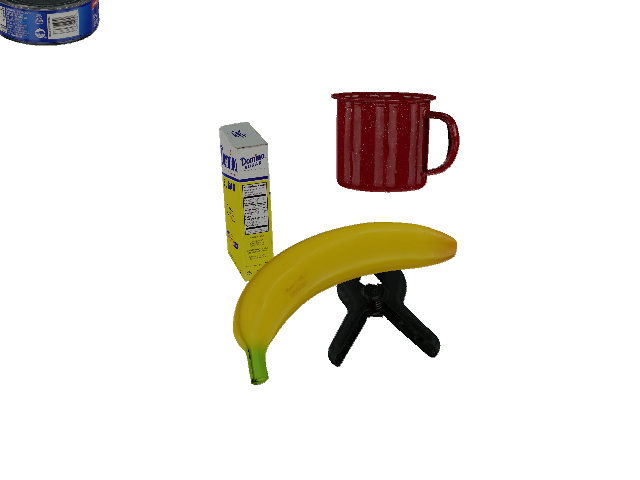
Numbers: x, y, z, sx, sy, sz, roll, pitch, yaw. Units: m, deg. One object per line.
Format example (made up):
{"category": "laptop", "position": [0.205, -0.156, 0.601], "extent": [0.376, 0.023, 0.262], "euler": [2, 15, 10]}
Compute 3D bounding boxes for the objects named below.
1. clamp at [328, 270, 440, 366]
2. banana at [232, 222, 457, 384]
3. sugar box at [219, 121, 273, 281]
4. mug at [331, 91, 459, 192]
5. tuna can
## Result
{"category": "clamp", "position": [0.071, 0.072, 1.192], "extent": [0.120, 0.171, 0.039], "euler": [5, -43, -2]}
{"category": "banana", "position": [0.008, 0.027, 0.736], "extent": [0.197, 0.069, 0.037], "euler": [-31, -10, -30]}
{"category": "sugar box", "position": [-0.092, -0.048, 1.318], "extent": [0.048, 0.176, 0.093], "euler": [-12, 26, -15]}
{"category": "mug", "position": [0.066, -0.087, 0.943], "extent": [0.117, 0.081, 0.093], "euler": [5, 13, 22]}
{"category": "tuna can", "position": [-0.218, -0.186, 0.842], "extent": [0.086, 0.034, 0.086], "euler": [4, 35, -3]}
